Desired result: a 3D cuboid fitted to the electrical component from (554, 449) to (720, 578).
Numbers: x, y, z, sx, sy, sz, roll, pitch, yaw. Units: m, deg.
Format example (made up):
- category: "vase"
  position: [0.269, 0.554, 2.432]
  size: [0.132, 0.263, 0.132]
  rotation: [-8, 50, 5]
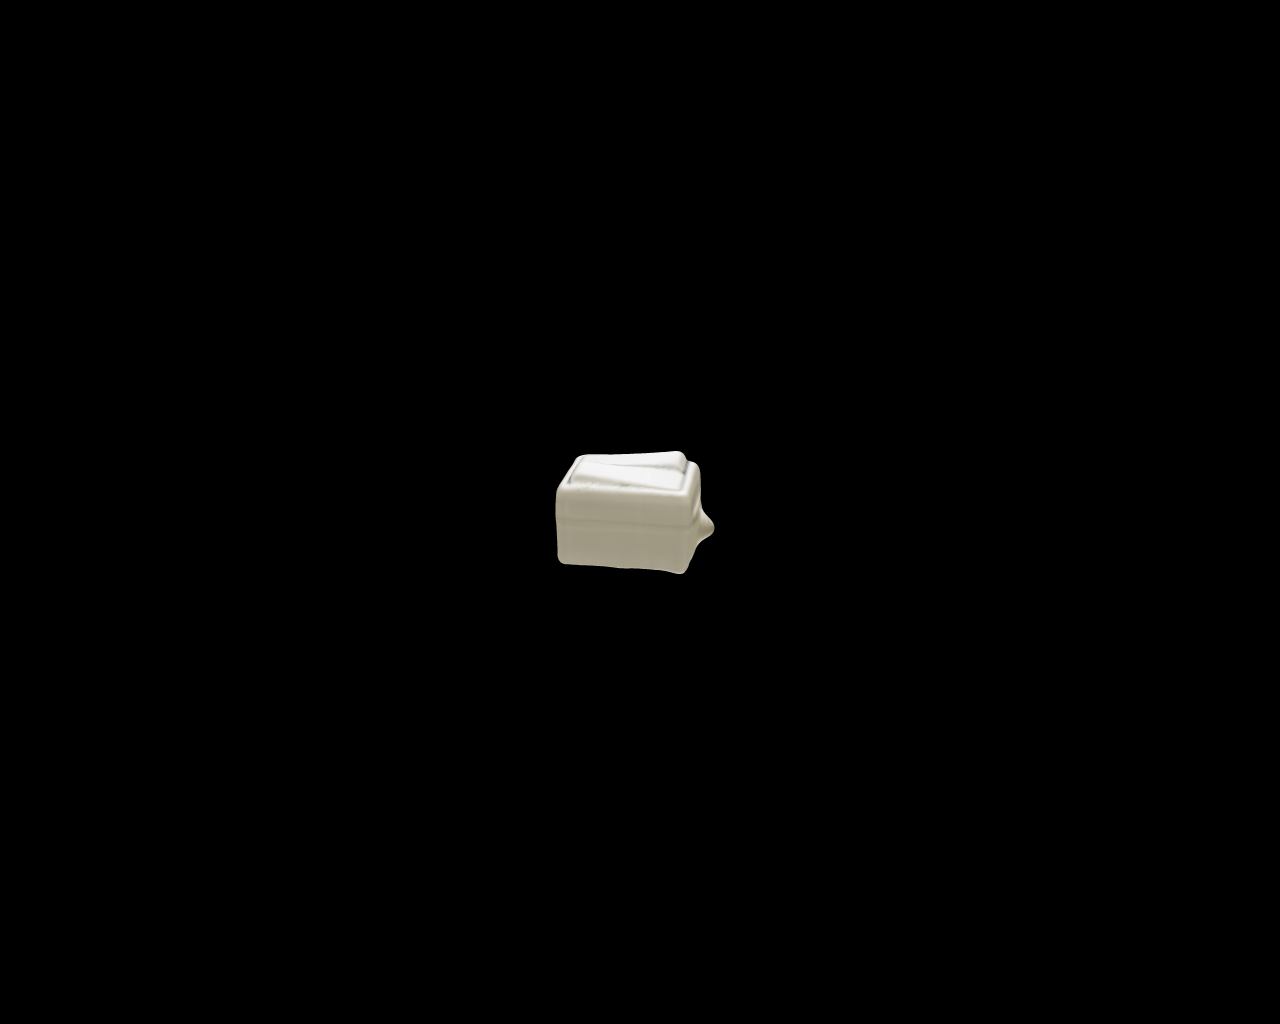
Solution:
- category: "electrical component"
  position: [0.001, -0.003, 0.650]
  size: [0.096, 0.061, 0.062]
  rotation: [4, 24, 9]
